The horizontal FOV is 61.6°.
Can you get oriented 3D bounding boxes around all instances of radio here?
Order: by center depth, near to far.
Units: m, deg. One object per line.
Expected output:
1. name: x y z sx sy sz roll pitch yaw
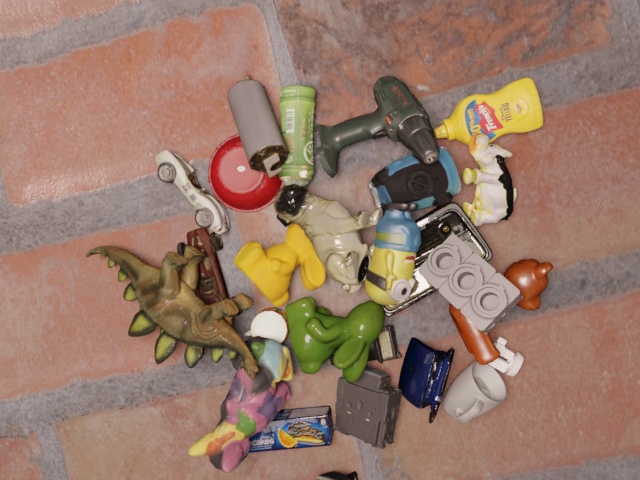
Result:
1. radio: 0.190 0.032 1.013 0.230 0.073 0.131 -31 88 6

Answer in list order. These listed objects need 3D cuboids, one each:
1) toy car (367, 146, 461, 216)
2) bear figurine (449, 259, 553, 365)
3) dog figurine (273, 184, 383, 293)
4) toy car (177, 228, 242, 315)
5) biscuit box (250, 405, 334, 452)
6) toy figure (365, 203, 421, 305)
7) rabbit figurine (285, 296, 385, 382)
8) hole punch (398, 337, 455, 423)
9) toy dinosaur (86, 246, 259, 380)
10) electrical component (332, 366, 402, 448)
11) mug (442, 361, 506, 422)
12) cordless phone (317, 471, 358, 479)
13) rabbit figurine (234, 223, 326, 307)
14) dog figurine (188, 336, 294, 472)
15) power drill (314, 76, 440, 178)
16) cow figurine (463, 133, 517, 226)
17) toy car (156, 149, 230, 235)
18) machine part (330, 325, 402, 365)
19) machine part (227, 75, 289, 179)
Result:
1. toy car: 0.174 -0.104 0.998 0.162 0.103 0.109 -22 94 12
2. bear figurine: 0.341 0.121 0.981 0.196 0.120 0.132 -26 92 1
3. dog figurine: 0.000 -0.005 0.971 0.191 0.121 0.172 13 91 25
4. toy car: -0.222 0.076 1.069 0.089 0.053 0.202 -16 90 9
5. biscuit box: -0.077 0.371 1.053 0.203 0.059 0.062 -8 90 6
6. toy figure: 0.128 0.024 0.935 0.082 0.089 0.180 5 89 -29
7. rabbit figurine: 0.036 0.167 0.970 0.170 0.121 0.159 -18 51 15
8. hole punch: 0.196 0.248 1.000 0.092 0.115 0.142 18 93 13
9. toy dinosaur: -0.282 0.111 1.006 0.472 0.105 0.198 38 105 25
10. electrical component: 0.089 0.308 1.015 0.115 0.058 0.134 8 93 33
11. mug: 0.276 0.293 0.988 0.081 0.109 0.107 35 129 -2
12. cordless phone: -0.003 0.532 1.039 0.184 0.089 0.146 -16 90 10
13. rabbit figurine: -0.058 0.033 1.023 0.162 0.122 0.173 42 76 1
14. dog figurine: -0.140 0.301 0.962 0.109 0.219 0.191 16 124 19
15. power drill: 0.095 -0.191 0.974 0.207 0.085 0.232 -25 49 21
16. cow figurine: 0.318 -0.114 0.987 0.098 0.068 0.167 -5 108 -5
17. toy car: -0.248 -0.092 1.056 0.056 0.073 0.202 -41 87 6
18. machine part: 0.083 0.211 1.047 0.139 0.039 0.084 -15 97 4
19. machine part: -0.119 -0.215 1.010 0.079 0.079 0.243 -23 64 6
